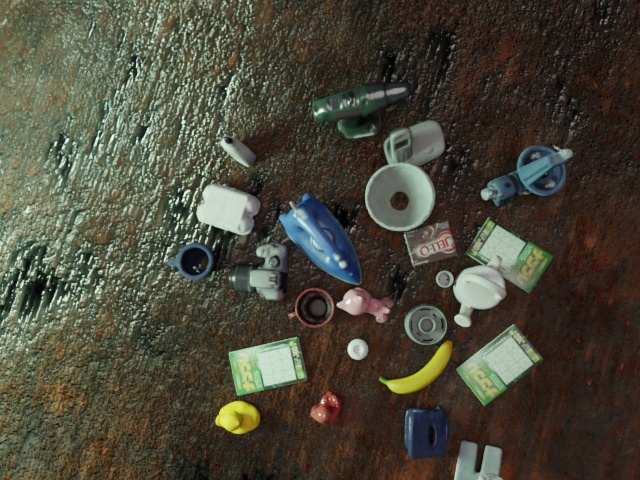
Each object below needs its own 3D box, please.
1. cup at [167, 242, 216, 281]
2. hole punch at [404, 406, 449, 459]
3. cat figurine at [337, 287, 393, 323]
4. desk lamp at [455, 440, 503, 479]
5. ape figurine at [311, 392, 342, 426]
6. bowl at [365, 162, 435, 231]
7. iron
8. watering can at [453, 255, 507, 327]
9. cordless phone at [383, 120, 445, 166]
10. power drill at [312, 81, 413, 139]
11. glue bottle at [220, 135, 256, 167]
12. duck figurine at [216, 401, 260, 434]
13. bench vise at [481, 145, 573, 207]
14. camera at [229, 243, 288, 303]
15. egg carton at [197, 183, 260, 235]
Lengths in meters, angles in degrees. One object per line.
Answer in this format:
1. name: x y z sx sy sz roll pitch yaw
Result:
1. cup: -0.306 0.056 1.410 0.117 0.095 0.092 -4 84 5
2. hole punch: 0.248 0.445 1.324 0.101 0.091 0.109 0 84 5
3. cat figurine: 0.108 0.152 1.352 0.127 0.118 0.067 17 86 7
4. desk lamp: 0.348 0.568 1.242 0.118 0.213 0.203 8 85 6
5. ape figurine: 0.014 0.404 1.348 0.077 0.092 0.076 -13 83 4
6. bowl: 0.193 -0.100 1.391 0.167 0.075 0.167 0 84 5
7. iron: 0.013 0.005 1.363 0.118 0.141 0.258 -41 82 0
8. watering can: 0.363 0.115 1.295 0.101 0.194 0.173 9 85 6
9. cordless phone: 0.223 -0.235 1.346 0.147 0.185 0.094 -26 82 2
10. power drill: 0.100 -0.309 1.353 0.229 0.208 0.075 -10 83 4
11. glue bottle: -0.207 -0.225 1.389 0.078 0.173 0.037 31 88 8
12. duck figurine: -0.198 0.430 1.368 0.104 0.086 0.077 1 84 5
13. bench vise: 0.479 -0.138 1.297 0.207 0.220 0.121 -41 82 0
14. camera: -0.150 0.077 1.391 0.136 0.101 0.143 3 85 5
15. egg carton: -0.227 -0.078 1.429 0.150 0.069 0.107 17 86 7
